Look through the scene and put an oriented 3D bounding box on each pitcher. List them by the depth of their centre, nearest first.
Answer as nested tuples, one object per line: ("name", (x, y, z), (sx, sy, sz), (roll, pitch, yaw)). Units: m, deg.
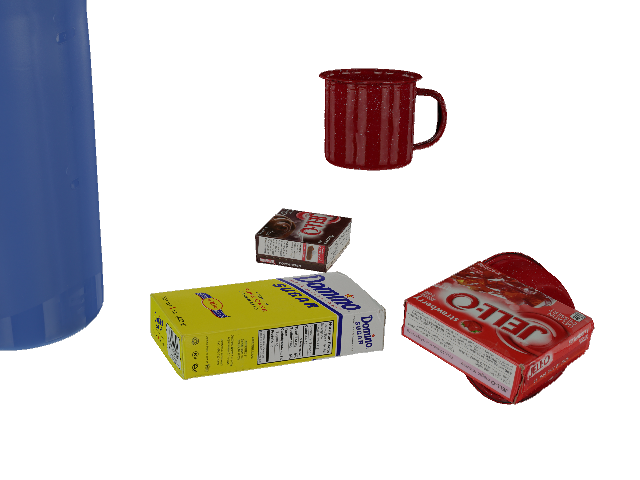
("pitcher", (-0.210, -0.052, 0.673), (0.149, 0.243, 0.145), (-6, 27, -10))

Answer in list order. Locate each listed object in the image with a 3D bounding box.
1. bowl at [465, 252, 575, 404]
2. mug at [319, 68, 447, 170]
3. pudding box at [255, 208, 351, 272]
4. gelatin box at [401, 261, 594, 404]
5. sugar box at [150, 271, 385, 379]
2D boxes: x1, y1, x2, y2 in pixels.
("bowl", (0.216, 0.092, 1.109), (0.161, 0.162, 0.055), (0, -2, -34))
("mug", (0.057, -0.111, 0.974), (0.117, 0.081, 0.093), (0, 16, -1))
("pudding box", (-0.019, -0.002, 1.264), (0.090, 0.039, 0.113), (7, 22, 14))
("gelatin box", (0.105, 0.052, 0.638), (0.073, 0.030, 0.089), (-24, 40, -39))
("sugar box", (-0.044, 0.067, 0.884), (0.176, 0.048, 0.093), (-9, 23, -22))
